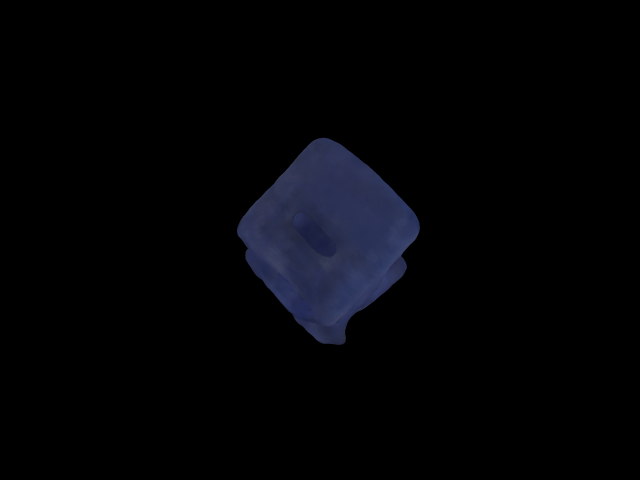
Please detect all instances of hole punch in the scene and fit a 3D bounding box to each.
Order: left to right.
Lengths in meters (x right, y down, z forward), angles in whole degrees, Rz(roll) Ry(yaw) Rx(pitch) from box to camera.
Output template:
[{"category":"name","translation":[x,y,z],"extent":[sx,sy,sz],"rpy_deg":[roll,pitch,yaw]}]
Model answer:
[{"category":"hole punch","translation":[0.004,0.001,0.400],"extent":[0.101,0.091,0.108],"rpy_deg":[-38,68,-18]}]
